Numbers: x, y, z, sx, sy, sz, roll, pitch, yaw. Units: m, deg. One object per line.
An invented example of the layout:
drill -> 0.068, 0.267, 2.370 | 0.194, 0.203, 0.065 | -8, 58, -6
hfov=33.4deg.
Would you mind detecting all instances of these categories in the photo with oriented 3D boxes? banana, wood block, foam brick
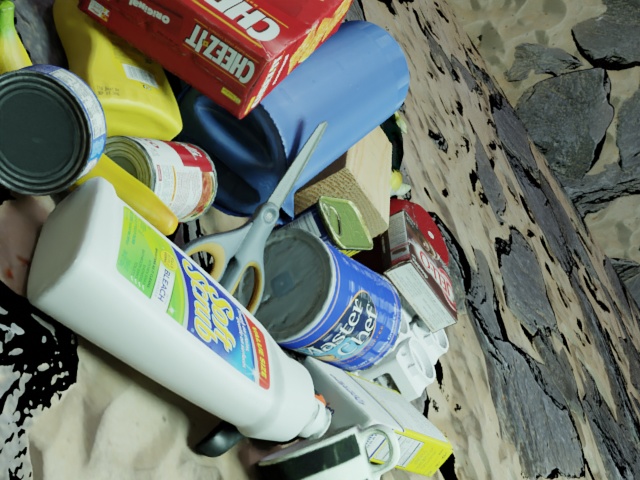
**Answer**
banana -> -0.181, -0.073, 0.762 | 0.197, 0.070, 0.037 | 52, 56, -11
wood block -> 0.023, -0.076, 1.230 | 0.090, 0.091, 0.206 | 53, 21, -22
foam brick -> 0.073, 0.017, 1.282 | 0.078, 0.053, 0.051 | 57, 20, -13

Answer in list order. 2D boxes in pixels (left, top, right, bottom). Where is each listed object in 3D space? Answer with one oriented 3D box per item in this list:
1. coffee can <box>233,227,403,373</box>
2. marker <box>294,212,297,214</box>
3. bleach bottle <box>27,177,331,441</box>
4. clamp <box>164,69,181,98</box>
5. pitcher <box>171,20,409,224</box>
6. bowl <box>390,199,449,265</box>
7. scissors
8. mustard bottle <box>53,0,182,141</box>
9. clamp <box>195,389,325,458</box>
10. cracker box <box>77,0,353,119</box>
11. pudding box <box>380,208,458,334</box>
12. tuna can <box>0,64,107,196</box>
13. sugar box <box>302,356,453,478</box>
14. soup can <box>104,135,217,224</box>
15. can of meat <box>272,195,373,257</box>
coffee can -> 0.000, 0.058, 0.976 | 0.140, 0.103, 0.103 | 31, 35, -55
marker -> 0.001, 0.021, 1.151 | 0.121, 0.020, 0.020 | 54, 21, -19
bleach bottle -> -0.086, 0.066, 0.760 | 0.250, 0.068, 0.102 | 39, 30, -30
clamp -> -0.092, -0.118, 1.054 | 0.164, 0.036, 0.210 | -34, 106, -44
pitcher -> -0.023, -0.136, 1.014 | 0.242, 0.145, 0.149 | -37, 142, -46
bowl -> 0.126, 0.004, 1.426 | 0.162, 0.055, 0.162 | 48, 24, -30
scissors -> -0.062, -0.020, 0.877 | 0.096, 0.202, 0.016 | 21, -4, -33
mustard bottle -> -0.180, -0.171, 0.911 | 0.096, 0.058, 0.192 | 14, 48, -45
clamp -> -0.058, 0.114, 0.855 | 0.171, 0.039, 0.120 | 17, 53, -59
cracker box -> -0.076, -0.213, 0.916 | 0.164, 0.072, 0.213 | 34, 37, 3
pudding box -> 0.109, 0.035, 1.181 | 0.113, 0.039, 0.090 | 48, 23, -33
tuna can -> -0.189, -0.075, 0.721 | 0.086, 0.086, 0.033 | 57, 19, -10
sugar box -> 0.048, 0.167, 0.989 | 0.093, 0.048, 0.176 | 41, 9, 36
soup can -> -0.134, -0.046, 0.842 | 0.068, 0.069, 0.102 | 64, 20, 9
can of meat -> -0.007, 0.001, 1.062 | 0.057, 0.084, 0.102 | 66, 20, 11
